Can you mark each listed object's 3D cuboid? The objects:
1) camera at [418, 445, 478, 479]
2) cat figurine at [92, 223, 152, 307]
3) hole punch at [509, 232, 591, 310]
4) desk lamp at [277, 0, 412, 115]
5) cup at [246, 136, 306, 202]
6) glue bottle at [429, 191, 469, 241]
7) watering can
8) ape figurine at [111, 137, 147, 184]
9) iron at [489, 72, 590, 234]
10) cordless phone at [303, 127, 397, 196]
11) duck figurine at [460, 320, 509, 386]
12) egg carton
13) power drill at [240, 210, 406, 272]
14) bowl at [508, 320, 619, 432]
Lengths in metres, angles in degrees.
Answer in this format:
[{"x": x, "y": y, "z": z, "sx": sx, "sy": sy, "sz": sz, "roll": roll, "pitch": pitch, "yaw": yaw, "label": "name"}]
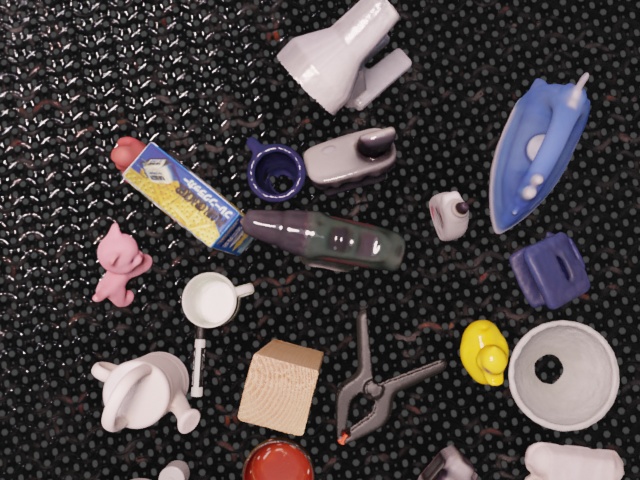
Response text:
[{"x": 0.212, "y": 0.415, "z": 0.872, "sx": 0.137, "sy": 0.101, "sz": 0.143, "roll": 39, "pitch": 88, "yaw": 4, "label": "camera"}, {"x": -0.323, "y": 0.042, "z": 0.907, "sx": 0.067, "sy": 0.118, "sz": 0.128, "roll": 25, "pitch": 87, "yaw": 4, "label": "cat figurine"}, {"x": 0.367, "y": 0.045, "z": 0.901, "sx": 0.101, "sy": 0.091, "sz": 0.109, "roll": -25, "pitch": 85, "yaw": 0, "label": "hole punch"}, {"x": 0.044, "y": -0.278, "z": 0.874, "sx": 0.203, "sy": 0.213, "sz": 0.118, "roll": -42, "pitch": 85, "yaw": -2, "label": "desk lamp"}, {"x": -0.075, "y": -0.110, "z": 0.923, "sx": 0.092, "sy": 0.095, "sz": 0.118, "roll": -40, "pitch": 85, "yaw": -1, "label": "cup"}, {"x": 0.202, "y": -0.042, "z": 0.871, "sx": 0.037, "sy": 0.173, "sz": 0.078, "roll": -20, "pitch": 85, "yaw": 0, "label": "glue bottle"}, {"x": -0.260, "y": 0.229, "z": 0.853, "sx": 0.173, "sy": 0.194, "sz": 0.101, "roll": 4, "pitch": 86, "yaw": 2, "label": "watering can"}, {"x": -0.309, "y": -0.133, "z": 0.933, "sx": 0.076, "sy": 0.092, "sz": 0.078, "roll": 9, "pitch": 86, "yaw": 3, "label": "ape figurine"}, {"x": 0.344, "y": -0.132, "z": 0.890, "sx": 0.118, "sy": 0.141, "sz": 0.258, "roll": 23, "pitch": 87, "yaw": 3, "label": "iron"}, {"x": 0.047, "y": -0.135, "z": 0.877, "sx": 0.147, "sy": 0.185, "sz": 0.094, "roll": -20, "pitch": 85, "yaw": 0, "label": "cordless phone"}, {"x": 0.264, "y": 0.179, "z": 0.896, "sx": 0.077, "sy": 0.086, "sz": 0.104, "roll": -7, "pitch": 85, "yaw": 1, "label": "duck figurine"}, {"x": 0.390, "y": 0.372, "z": 0.886, "sx": 0.150, "sy": 0.069, "sz": 0.107, "roll": 5, "pitch": 86, "yaw": 2, "label": "egg carton"}, {"x": 0.008, "y": 0.003, "z": 0.856, "sx": 0.229, "sy": 0.208, "sz": 0.076, "roll": 9, "pitch": 86, "yaw": 2, "label": "power drill"}, {"x": 0.369, "y": 0.208, "z": 0.897, "sx": 0.167, "sy": 0.075, "sz": 0.167, "roll": 0, "pitch": 86, "yaw": 2, "label": "bowl"}]
